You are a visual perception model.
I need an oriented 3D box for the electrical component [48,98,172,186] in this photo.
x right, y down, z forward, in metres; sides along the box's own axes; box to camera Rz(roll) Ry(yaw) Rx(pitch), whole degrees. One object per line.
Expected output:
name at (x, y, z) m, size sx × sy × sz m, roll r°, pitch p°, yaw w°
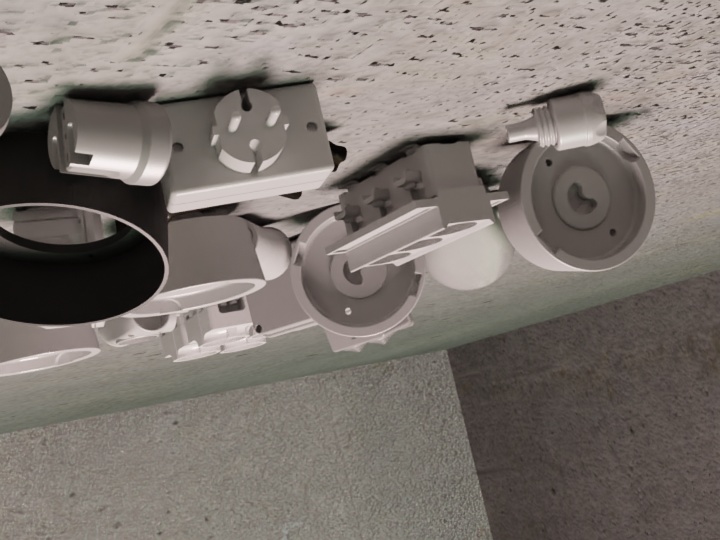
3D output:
electrical component at (-0.117, -0.061, 0.502) m, size 0.046 × 0.040 × 0.040 m, roll 1°, pitch 165°, yaw -38°

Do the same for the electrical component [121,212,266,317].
electrical component at (-0.126, -0.008, 0.771) m, size 0.108 × 0.060 × 0.108 m, roll -13°, pitch 172°, yaw -2°

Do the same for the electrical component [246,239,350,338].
electrical component at (-0.047, 0.011, 0.977) m, size 0.113 × 0.078 × 0.057 m, roll -18°, pitch 174°, yaw 32°

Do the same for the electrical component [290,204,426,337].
electrical component at (0.000, 0.000, 0.884) m, size 0.108 × 0.108 × 0.060 m, roll -14°, pitch 178°, yaw 3°

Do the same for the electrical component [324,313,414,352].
electrical component at (-0.003, 0.034, 1.138) m, size 0.100 × 0.099 × 0.048 m, roll -21°, pitch -179°, yaw 45°

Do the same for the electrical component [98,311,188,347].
electrical component at (-0.210, 0.047, 1.075) m, size 0.079 × 0.044 × 0.077 m, roll -7°, pitch 170°, yaw -39°

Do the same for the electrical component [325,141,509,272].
electrical component at (0.035, -0.045, 0.766) m, size 0.079 × 0.063 × 0.121 m, roll -8°, pitch 171°, yaw -33°

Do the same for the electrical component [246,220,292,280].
electrical component at (-0.085, -0.018, 0.845) m, size 0.044 × 0.044 × 0.065 m, roll -15°, pitch 167°, yaw 14°

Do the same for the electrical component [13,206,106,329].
electrical component at (-0.181, -0.003, 0.655) m, size 0.051 × 0.080 × 0.080 m, roll -6°, pitch 171°, yaw -15°

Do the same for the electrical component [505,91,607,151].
electrical component at (0.124, -0.092, 0.685) m, size 0.061 × 0.035 × 0.035 m, roll -11°, pitch 172°, yaw 2°

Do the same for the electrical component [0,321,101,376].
electrical component at (-0.285, 0.052, 0.931) m, size 0.108 × 0.060 × 0.108 m, roll -13°, pitch 172°, yaw -2°

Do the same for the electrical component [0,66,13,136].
electrical component at (-0.164, -0.059, 0.411) m, size 0.045 × 0.045 × 0.055 m, roll -5°, pitch 168°, yaw -46°

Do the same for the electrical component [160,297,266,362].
electrical component at (-0.143, 0.052, 1.164) m, size 0.105 × 0.060 × 0.186 m, roll -9°, pitch 171°, yaw -27°

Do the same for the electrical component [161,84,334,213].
electrical component at (-0.056, -0.066, 0.531) m, size 0.083 × 0.047 × 0.076 m, roll -11°, pitch 172°, yaw -16°

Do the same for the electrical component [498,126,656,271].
electrical component at (0.153, -0.050, 0.786) m, size 0.108 × 0.108 × 0.060 m, roll -10°, pitch 178°, yaw -19°
